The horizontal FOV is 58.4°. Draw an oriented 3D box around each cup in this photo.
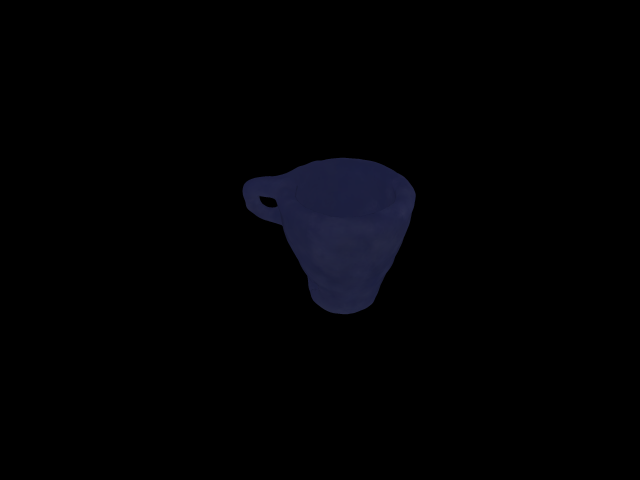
[{"bbox_3d":[0.004,0.001,0.400,0.117,0.095,0.092,8,36,12],"label":"cup"}]
